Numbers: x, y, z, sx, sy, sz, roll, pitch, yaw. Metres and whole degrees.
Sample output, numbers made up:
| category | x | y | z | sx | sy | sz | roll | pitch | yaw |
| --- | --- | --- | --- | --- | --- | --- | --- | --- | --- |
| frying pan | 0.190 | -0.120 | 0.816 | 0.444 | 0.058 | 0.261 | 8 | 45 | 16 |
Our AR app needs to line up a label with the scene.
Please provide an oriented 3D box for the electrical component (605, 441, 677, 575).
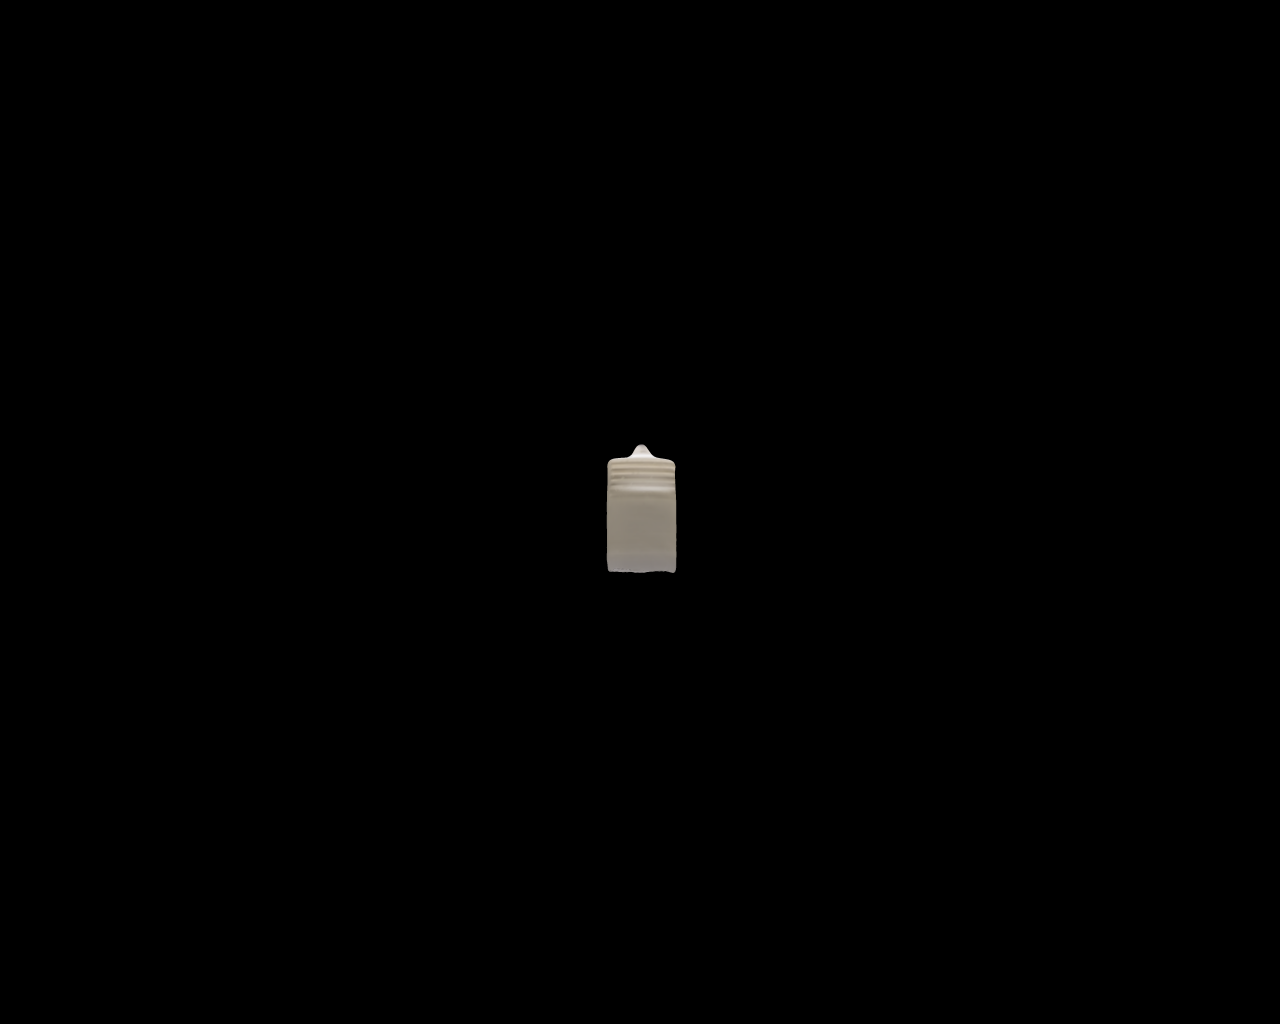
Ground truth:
| category | x | y | z | sx | sy | sz | roll | pitch | yaw |
| --- | --- | --- | --- | --- | --- | --- | --- | --- | --- |
| electrical component | 0.001 | -0.003 | 0.650 | 0.043 | 0.081 | 0.043 | 0 | -5 | 0 |
